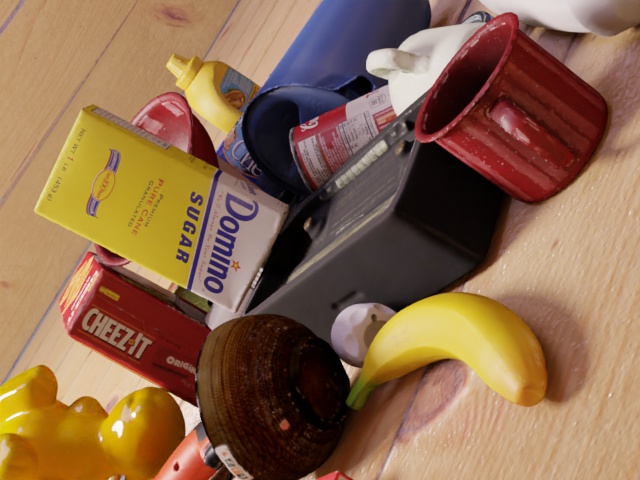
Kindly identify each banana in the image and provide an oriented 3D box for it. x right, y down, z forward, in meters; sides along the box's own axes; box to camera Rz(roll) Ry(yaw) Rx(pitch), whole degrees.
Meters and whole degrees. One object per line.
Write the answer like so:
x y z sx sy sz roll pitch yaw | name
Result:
0.073 0.062 0.595 0.198 0.037 0.069 156 127 -66 | banana

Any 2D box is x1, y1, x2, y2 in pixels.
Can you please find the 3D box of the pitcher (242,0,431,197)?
0.022 -0.156 1.027 0.149 0.145 0.242 3 44 22 | pitcher

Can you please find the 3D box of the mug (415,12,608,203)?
0.118 -0.072 0.633 0.093 0.081 0.117 -53 16 11 | mug

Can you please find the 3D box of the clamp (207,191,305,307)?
-0.045 -0.006 1.083 0.210 0.036 0.165 -63 19 -15 | clamp

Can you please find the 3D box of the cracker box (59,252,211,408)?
-0.158 0.084 1.006 0.072 0.164 0.214 -60 15 -4 | cracker box

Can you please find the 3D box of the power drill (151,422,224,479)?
-0.086 0.175 0.805 0.188 0.057 0.184 -50 12 12 | power drill

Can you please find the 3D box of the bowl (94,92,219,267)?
-0.136 -0.046 0.938 0.162 0.055 0.162 -30 50 42 | bowl

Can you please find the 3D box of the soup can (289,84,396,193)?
0.035 -0.080 0.867 0.102 0.068 0.068 -23 27 18 | soup can

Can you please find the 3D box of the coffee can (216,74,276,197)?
-0.054 -0.096 1.170 0.140 0.102 0.103 -52 16 15 | coffee can

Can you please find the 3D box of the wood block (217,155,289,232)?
-0.126 -0.038 1.054 0.206 0.090 0.090 38 103 55 | wood block

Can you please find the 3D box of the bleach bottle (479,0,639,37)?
0.182 -0.190 0.723 0.102 0.068 0.251 -55 18 6 | bleach bottle

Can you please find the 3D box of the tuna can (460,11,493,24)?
0.119 -0.143 0.866 0.086 0.033 0.086 -51 16 21 | tuna can

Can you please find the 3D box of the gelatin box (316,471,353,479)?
-0.011 0.183 0.607 0.073 0.030 0.089 -37 25 48 | gelatin box

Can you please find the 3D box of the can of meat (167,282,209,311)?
-0.141 0.063 1.204 0.102 0.057 0.084 -57 13 -2 | can of meat

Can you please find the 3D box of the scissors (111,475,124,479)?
-0.173 0.226 1.043 0.096 0.016 0.202 -58 16 -7 | scissors

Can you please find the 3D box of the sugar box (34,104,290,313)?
-0.122 -0.024 0.833 0.093 0.176 0.048 -63 3 11 | sugar box

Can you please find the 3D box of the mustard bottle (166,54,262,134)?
-0.096 -0.157 1.253 0.058 0.191 0.096 -47 18 32 | mustard bottle
